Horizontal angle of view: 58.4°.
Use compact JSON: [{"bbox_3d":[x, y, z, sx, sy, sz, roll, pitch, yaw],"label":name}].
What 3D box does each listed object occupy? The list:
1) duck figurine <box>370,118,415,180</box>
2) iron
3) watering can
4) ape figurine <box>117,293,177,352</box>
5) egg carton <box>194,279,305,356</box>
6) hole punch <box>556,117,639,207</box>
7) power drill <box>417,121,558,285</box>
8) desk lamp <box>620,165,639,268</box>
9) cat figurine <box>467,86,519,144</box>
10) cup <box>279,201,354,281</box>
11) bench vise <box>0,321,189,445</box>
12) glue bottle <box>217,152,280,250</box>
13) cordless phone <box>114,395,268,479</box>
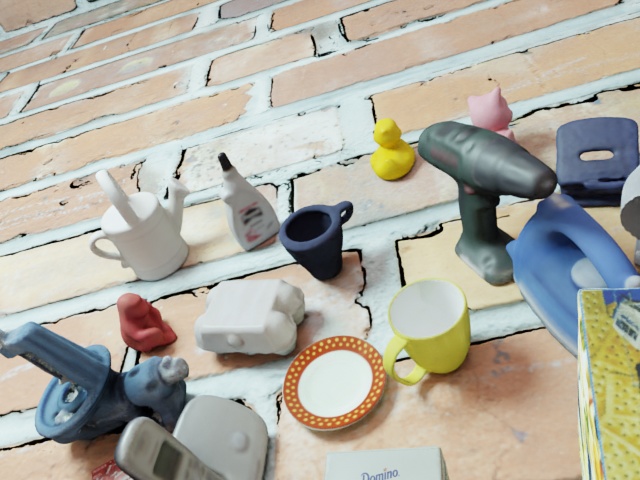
[{"bbox_3d":[0.116,-0.160,0.963,0.077,0.086,0.104,-7,43,17],"label":"duck figurine"},{"bbox_3d":[0.301,0.043,0.615,0.118,0.142,0.257,-22,40,0],"label":"iron"},{"bbox_3d":[-0.294,-0.038,0.927,0.100,0.194,0.173,21,56,39],"label":"watering can"},{"bbox_3d":[-0.259,0.113,0.826,0.076,0.092,0.077,-15,41,9],"label":"ape figurine"},{"bbox_3d":[-0.095,0.108,0.777,0.150,0.070,0.107,-4,44,20],"label":"egg carton"},{"bbox_3d":[0.381,-0.107,0.783,0.108,0.091,0.101,-2,44,22],"label":"hole punch"},{"bbox_3d":[0.207,-0.048,0.705,0.076,0.209,0.229,-30,41,-9],"label":"power drill"},{"bbox_3d":[0.397,-0.051,0.620,0.117,0.214,0.203,6,48,29],"label":"desk lamp"},{"bbox_3d":[0.273,-0.175,0.885,0.067,0.118,0.127,-17,41,6],"label":"cat figurine"},{"bbox_3d":[0.008,0.003,0.826,0.118,0.095,0.091,-35,42,-15],"label":"cup"},{"bbox_3d":[-0.272,0.153,0.688,0.207,0.220,0.121,-26,40,-5],"label":"bench vise"},{"bbox_3d":[-0.123,-0.066,0.898,0.078,0.173,0.037,-35,42,-15],"label":"glue bottle"},{"bbox_3d":[-0.130,0.212,0.588,0.094,0.185,0.147,-9,42,15],"label":"cordless phone"}]
